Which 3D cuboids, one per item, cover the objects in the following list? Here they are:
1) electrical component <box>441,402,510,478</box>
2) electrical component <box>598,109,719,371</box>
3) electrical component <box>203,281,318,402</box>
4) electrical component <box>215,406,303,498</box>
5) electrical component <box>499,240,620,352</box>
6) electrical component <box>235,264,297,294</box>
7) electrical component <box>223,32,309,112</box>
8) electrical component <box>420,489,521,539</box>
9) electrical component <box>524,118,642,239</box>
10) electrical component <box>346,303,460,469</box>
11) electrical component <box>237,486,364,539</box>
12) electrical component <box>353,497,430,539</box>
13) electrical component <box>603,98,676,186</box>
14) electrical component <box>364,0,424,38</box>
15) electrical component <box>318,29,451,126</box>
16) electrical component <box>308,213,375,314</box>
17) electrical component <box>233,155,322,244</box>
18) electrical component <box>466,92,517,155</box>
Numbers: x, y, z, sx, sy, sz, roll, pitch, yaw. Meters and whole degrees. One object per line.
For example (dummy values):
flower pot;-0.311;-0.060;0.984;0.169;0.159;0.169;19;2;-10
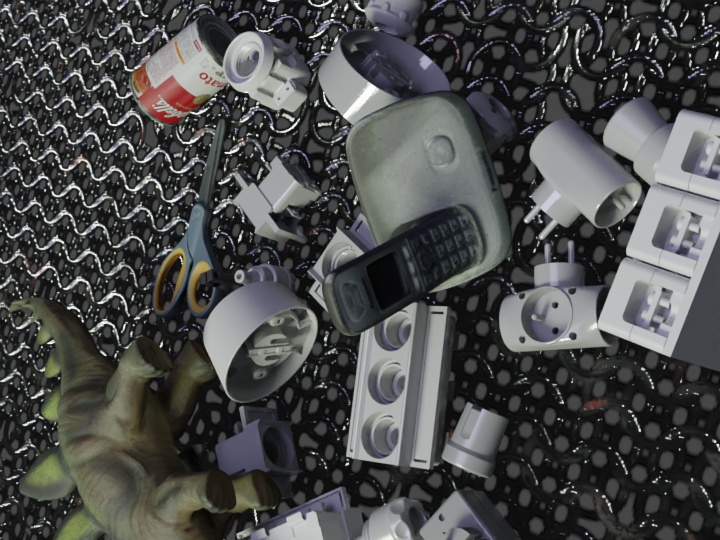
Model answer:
electrical component;0.087;0.126;0.805;0.040;0.040;0.046;20;86;39
electrical component;0.219;-0.018;0.702;0.062;0.089;0.150;23;94;39
electrical component;-0.083;0.060;0.916;0.099;0.099;0.064;-54;47;15
electrical component;-0.090;0.162;0.934;0.064;0.042;0.081;-30;62;33
electrical component;0.145;0.018;0.780;0.077;0.044;0.079;-7;76;37
electrical component;-0.086;0.011;0.952;0.035;0.061;0.035;-10;74;36
electrical component;-0.090;-0.188;1.005;0.058;0.057;0.078;-44;56;22
electrical component;0.078;0.203;0.770;0.047;0.076;0.083;-52;54;17
electrical component;0.153;-0.058;0.791;0.079;0.044;0.077;-50;55;18
electrical component;0.037;0.089;0.837;0.079;0.063;0.121;1;80;38
electrical component;-0.058;0.234;0.877;0.121;0.063;0.078;-30;62;30
electrical component;0.022;0.205;0.835;0.062;0.043;0.043;-33;61;30
electrical component;0.206;-0.088;0.757;0.045;0.045;0.055;-52;54;17
electrical component;0.036;-0.235;0.926;0.048;0.048;0.062;25;89;39
electrical component;0.018;-0.155;0.890;0.064;0.099;0.099;-44;56;29
electrical component;0.000;0.000;0.886;0.042;0.064;0.081;45;108;35
electrical component;-0.073;-0.065;0.973;0.063;0.042;0.081;-49;55;17
electrical component;0.090;-0.107;0.854;0.062;0.048;0.048;-47;55;29
